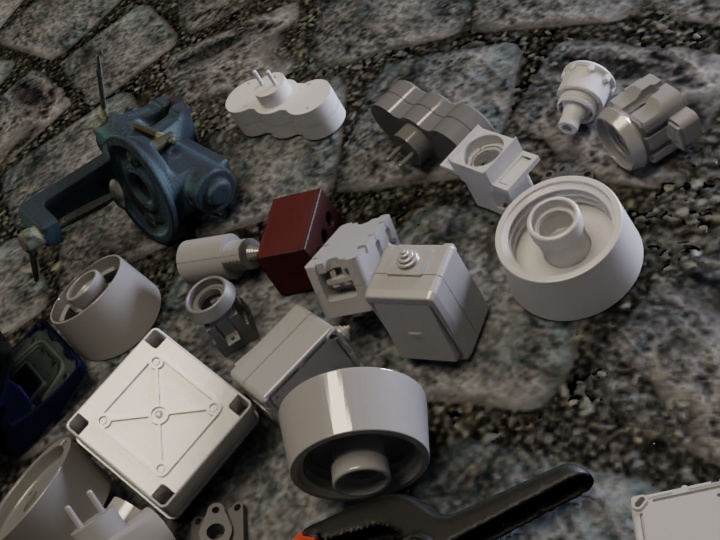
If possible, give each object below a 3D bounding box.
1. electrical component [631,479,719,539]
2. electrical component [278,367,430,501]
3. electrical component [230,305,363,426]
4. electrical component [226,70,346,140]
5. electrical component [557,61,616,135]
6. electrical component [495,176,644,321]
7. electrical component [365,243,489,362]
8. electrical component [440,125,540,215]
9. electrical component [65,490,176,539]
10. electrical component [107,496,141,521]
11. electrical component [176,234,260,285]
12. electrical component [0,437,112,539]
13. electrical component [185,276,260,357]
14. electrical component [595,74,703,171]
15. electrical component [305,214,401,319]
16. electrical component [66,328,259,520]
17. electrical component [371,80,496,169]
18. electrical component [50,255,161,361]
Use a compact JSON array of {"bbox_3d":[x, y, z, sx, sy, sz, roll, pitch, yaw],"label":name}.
[{"bbox_3d":[0.198,0.169,0.624,0.062,0.061,0.096,-17,36,18],"label":"electrical component"},{"bbox_3d":[-0.002,0.124,0.759,0.108,0.108,0.060,-21,49,15],"label":"electrical component"},{"bbox_3d":[-0.047,0.076,0.863,0.096,0.061,0.061,-46,42,-13],"label":"electrical component"},{"bbox_3d":[-0.087,-0.180,1.123,0.138,0.073,0.052,8,56,38],"label":"electrical component"},{"bbox_3d":[0.192,-0.148,0.938,0.048,0.048,0.062,9,63,38],"label":"electrical component"},{"bbox_3d":[0.155,-0.022,0.820,0.108,0.060,0.108,-15,50,19],"label":"electrical component"},{"bbox_3d":[0.049,0.023,0.826,0.062,0.096,0.061,1,53,34],"label":"electrical component"},{"bbox_3d":[0.114,-0.082,0.910,0.042,0.063,0.081,-48,43,-13],"label":"electrical component"},{"bbox_3d":[-0.186,0.200,0.792,0.077,0.079,0.044,-35,3,-27],"label":"electrical component"},{"bbox_3d":[-0.197,0.222,0.834,0.043,0.043,0.081,12,58,39],"label":"electrical component"},{"bbox_3d":[-0.127,-0.012,1.012,0.081,0.043,0.043,-8,47,27],"label":"electrical component"},{"bbox_3d":[-0.246,0.196,0.866,0.108,0.060,0.108,-42,19,18],"label":"electrical component"},{"bbox_3d":[-0.123,0.038,0.952,0.048,0.055,0.066,-31,41,3],"label":"electrical component"},{"bbox_3d":[0.230,-0.117,0.875,0.057,0.058,0.078,-34,41,-4],"label":"electrical component"},{"bbox_3d":[0.000,0.000,0.897,0.050,0.055,0.089,-12,21,27],"label":"electrical component"},{"bbox_3d":[-0.156,0.122,0.859,0.109,0.056,0.108,36,72,14],"label":"electrical component"},{"bbox_3d":[0.055,-0.122,0.993,0.074,0.052,0.138,-45,43,-12],"label":"electrical component"},{"bbox_3d":[-0.250,0.035,1.048,0.099,0.064,0.099,-29,30,19],"label":"electrical component"}]
